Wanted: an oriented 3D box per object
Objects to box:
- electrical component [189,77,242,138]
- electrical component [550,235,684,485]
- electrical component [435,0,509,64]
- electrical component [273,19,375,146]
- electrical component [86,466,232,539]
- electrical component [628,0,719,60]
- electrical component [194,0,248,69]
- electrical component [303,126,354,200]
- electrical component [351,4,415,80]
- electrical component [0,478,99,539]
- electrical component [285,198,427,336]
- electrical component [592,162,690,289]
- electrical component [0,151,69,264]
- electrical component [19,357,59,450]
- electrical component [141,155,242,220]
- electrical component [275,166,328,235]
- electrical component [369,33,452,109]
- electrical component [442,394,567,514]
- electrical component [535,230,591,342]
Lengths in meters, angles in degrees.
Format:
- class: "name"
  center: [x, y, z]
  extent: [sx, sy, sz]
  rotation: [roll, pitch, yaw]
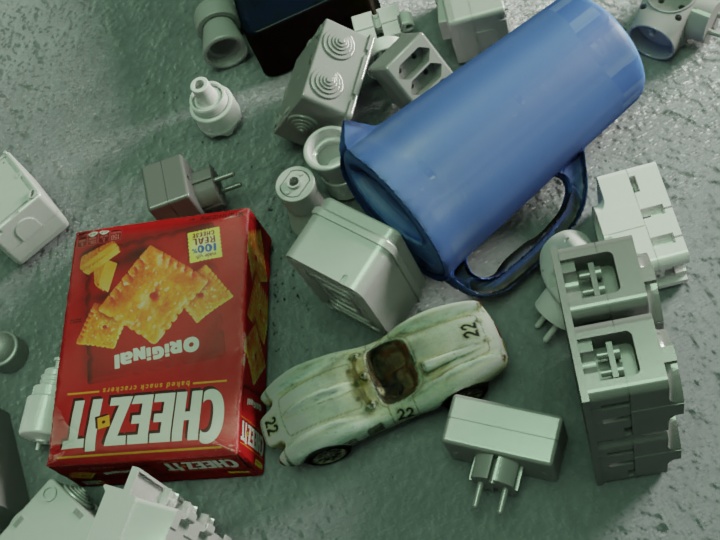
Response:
- class: "electrical component"
  center: [-0.138, -0.154, 1.000]
  extent: [0.043, 0.062, 0.043]
  rotation: [-6, 63, 12]
- class: "electrical component"
  center: [0.176, 0.066, 0.731]
  extent: [0.060, 0.186, 0.105]
  rotation: [-12, 62, 10]
- class: "electrical component"
  center: [0.099, -0.246, 0.980]
  extent: [0.061, 0.061, 0.096]
  rotation: [-13, 61, 9]
- class: "electrical component"
  center: [-0.034, -0.162, 0.954]
  extent: [0.048, 0.100, 0.099]
  rotation: [22, 67, -15]
- class: "electrical component"
  center: [-0.144, 0.201, 0.790]
  extent: [0.063, 0.121, 0.078]
  rotation: [11, 68, 18]
- class: "electrical component"
  center: [0.285, -0.219, 0.925]
  extent: [0.079, 0.044, 0.077]
  rotation: [26, 74, 26]
- class: "electrical component"
  center: [-0.136, -0.231, 1.048]
  extent: [0.045, 0.045, 0.055]
  rotation: [-21, 60, 5]
- class: "electrical component"
  center: [-0.019, -0.089, 0.932]
  extent: [0.044, 0.065, 0.044]
  rotation: [-7, 63, 13]
- class: "electrical component"
  center: [0.021, -0.208, 0.993]
  extent: [0.066, 0.048, 0.055]
  rotation: [-15, 54, 5]
- class: "electrical component"
  center: [-0.236, 0.225, 0.845]
  extent: [0.100, 0.048, 0.099]
  rotation: [34, 77, 27]
- class: "electrical component"
  center: [0.000, 0.000, 0.856]
  extent: [0.078, 0.113, 0.057]
  rotation: [27, 77, 25]
- class: "electrical component"
  center: [0.217, -0.031, 0.847]
  extent: [0.056, 0.050, 0.089]
  rotation: [-15, 61, 7]
- class: "electrical component"
  center: [-0.326, -0.060, 1.009]
  extent: [0.062, 0.061, 0.096]
  rotation: [-41, 53, -7]
- class: "electrical component"
  center: [-0.262, 0.112, 0.913]
  extent: [0.040, 0.040, 0.078]
  rotation: [-1, 64, 15]
- class: "electrical component"
  center: [-0.144, -0.069, 0.956]
  extent: [0.077, 0.065, 0.047]
  rotation: [-19, 61, 6]
- class: "electrical component"
  center: [-0.048, -0.060, 0.926]
  extent: [0.044, 0.065, 0.044]
  rotation: [-6, 63, 12]
- class: "electrical component"
  center: [0.047, -0.163, 0.952]
  extent: [0.047, 0.083, 0.076]
  rotation: [-46, 24, -10]
- class: "electrical component"
  center: [0.103, 0.141, 0.794]
  extent: [0.083, 0.047, 0.075]
  rotation: [10, 67, 20]
- class: "electrical component"
  center: [0.163, 0.020, 0.834]
  extent: [0.079, 0.043, 0.077]
  rotation: [-56, 27, 22]
